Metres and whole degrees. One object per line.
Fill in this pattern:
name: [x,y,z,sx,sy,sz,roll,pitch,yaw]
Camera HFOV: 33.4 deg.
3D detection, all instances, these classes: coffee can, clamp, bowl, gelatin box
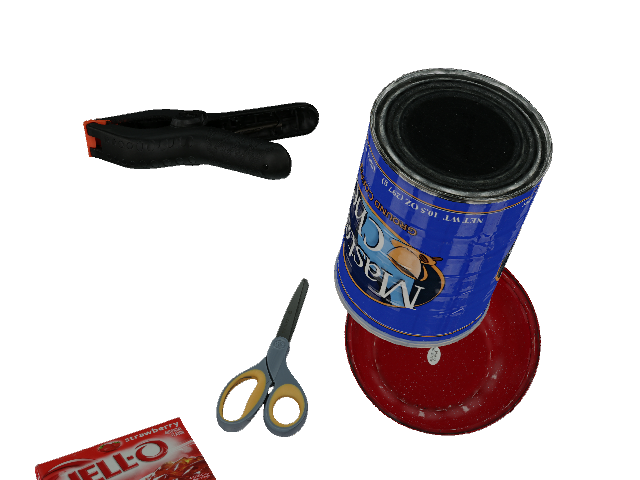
coffee can: [0.068,-0.016,0.636,0.102,0.103,0.140,0,-39,-10]
clamp: [-0.084,-0.078,0.781,0.172,0.039,0.120,7,19,17]
bowl: [0.092,0.085,0.851,0.162,0.162,0.055,0,7,15]
gelatin box: [-0.107,0.140,0.593,0.089,0.030,0.073,-15,28,-20]

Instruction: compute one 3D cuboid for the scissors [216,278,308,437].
scissors: [-0.028,0.120,1.067,0.096,0.016,0.201,23,51,21]
